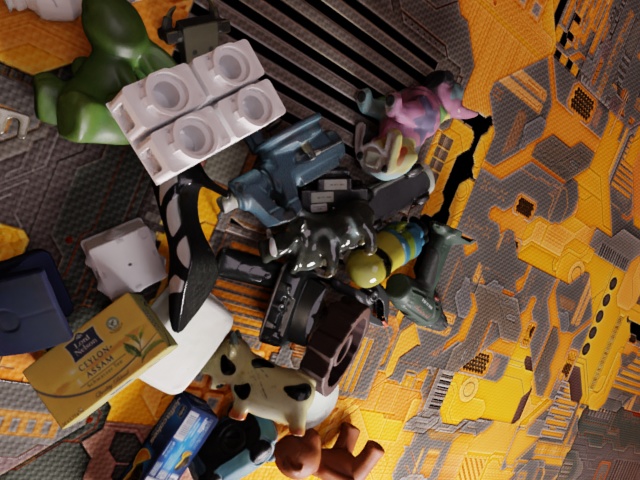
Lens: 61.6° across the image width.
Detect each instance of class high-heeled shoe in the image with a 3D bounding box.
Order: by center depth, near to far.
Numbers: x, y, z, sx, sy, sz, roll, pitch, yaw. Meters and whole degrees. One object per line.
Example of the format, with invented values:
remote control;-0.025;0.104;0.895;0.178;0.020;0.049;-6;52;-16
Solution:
high-heeled shoe;-0.211;-0.004;0.752;0.248;0.145;0.086;-69;162;9

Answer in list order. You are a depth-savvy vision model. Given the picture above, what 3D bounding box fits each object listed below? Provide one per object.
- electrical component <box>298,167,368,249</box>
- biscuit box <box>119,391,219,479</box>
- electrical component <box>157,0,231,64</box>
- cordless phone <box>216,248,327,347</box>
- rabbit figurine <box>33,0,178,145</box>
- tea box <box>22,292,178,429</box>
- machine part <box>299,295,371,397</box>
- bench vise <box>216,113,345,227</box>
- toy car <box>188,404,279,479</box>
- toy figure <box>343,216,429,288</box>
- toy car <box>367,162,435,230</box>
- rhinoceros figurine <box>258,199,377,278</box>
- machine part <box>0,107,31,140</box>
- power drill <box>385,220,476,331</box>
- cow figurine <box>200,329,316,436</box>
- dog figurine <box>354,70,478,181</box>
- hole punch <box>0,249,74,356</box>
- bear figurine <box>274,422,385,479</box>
electrical component;0.020;-0.053;0.893;0.115;0.058;0.134;-1;109;-9
biscuit box;-0.247;0.343;0.852;0.059;0.063;0.202;39;80;-34
electrical component;-0.169;-0.283;0.741;0.102;0.045;0.078;-28;146;-21
cordless phone;-0.096;0.095;0.884;0.184;0.089;0.146;18;94;-24
rabbit figurine;-0.246;-0.205;0.652;0.159;0.121;0.170;1;114;-43
tea box;-0.292;0.159;0.727;0.169;0.068;0.098;-39;85;-7
machine part;0.027;0.185;0.942;0.179;0.056;0.179;-51;156;-33
bench vise;-0.085;-0.147;0.793;0.224;0.129;0.240;-30;98;-12
toy car;-0.138;0.356;0.906;0.162;0.109;0.102;-37;138;-9
toy figure;0.121;0.017;0.953;0.180;0.089;0.082;-27;94;-25
toy car;0.127;-0.079;0.981;0.202;0.056;0.073;-28;112;-20
rhinoceros figurine;-0.002;-0.003;0.839;0.190;0.073;0.112;-21;112;0
machine part;-0.444;-0.161;0.572;0.243;0.079;0.079;14;96;-34
power drill;0.231;0.073;1.083;0.232;0.086;0.207;25;96;-46
cow figurine;-0.101;0.222;0.861;0.195;0.085;0.127;16;83;3
dog figurine;0.177;-0.203;0.950;0.219;0.109;0.191;-8;107;-34
hole punch;-0.381;0.085;0.679;0.116;0.092;0.142;-23;119;-22
bear figurine;0.004;0.391;1.000;0.195;0.120;0.132;39;77;-29
